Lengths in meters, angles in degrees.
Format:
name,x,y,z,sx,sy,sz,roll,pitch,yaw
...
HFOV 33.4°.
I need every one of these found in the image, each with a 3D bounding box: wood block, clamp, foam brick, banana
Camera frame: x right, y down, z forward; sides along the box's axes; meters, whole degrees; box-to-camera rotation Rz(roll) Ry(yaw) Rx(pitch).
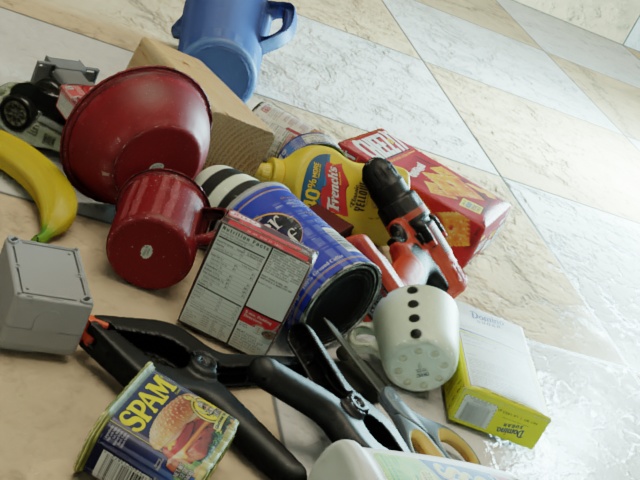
name,x,y,z,sx,sy,sz,roll,pitch,yaw
wood block,-0.149,-0.142,1.223,0.090,0.090,0.206,18,20,-40
clamp,0.012,0.141,0.869,0.171,0.039,0.120,46,25,13
foam brick,-0.008,0.001,1.152,0.051,0.053,0.078,33,26,13
clamp,-0.095,0.118,0.860,0.209,0.036,0.164,22,24,-17
banana,-0.285,-0.063,1.031,0.069,0.037,0.198,0,35,-47

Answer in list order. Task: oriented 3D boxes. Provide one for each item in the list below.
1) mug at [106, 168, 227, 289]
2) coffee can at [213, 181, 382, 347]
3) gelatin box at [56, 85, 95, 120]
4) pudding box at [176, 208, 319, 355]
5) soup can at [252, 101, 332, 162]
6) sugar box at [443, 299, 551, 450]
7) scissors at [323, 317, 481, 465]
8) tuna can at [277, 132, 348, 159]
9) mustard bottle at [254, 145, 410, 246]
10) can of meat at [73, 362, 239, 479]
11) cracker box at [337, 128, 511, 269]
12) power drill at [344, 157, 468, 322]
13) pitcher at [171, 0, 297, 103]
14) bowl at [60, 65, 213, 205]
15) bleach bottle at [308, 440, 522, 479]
name,x,y,z,sx,sy,sz,roll,pitch,yaw
mug,-0.140,-0.008,0.991,0.117,0.093,0.081,-3,31,5
coffee can,-0.024,0.023,1.032,0.102,0.103,0.140,-5,39,-49
gelatin box,-0.220,-0.126,1.099,0.073,0.030,0.089,-6,43,-40
pudding box,-0.065,0.041,0.947,0.090,0.114,0.039,27,21,1
soup can,-0.044,-0.122,1.342,0.102,0.069,0.068,30,25,10
sugar box,0.169,0.131,1.078,0.093,0.048,0.176,22,21,-9
scissors,0.078,0.148,0.953,0.096,0.016,0.202,10,39,-44
tuna can,-0.010,-0.086,1.282,0.086,0.086,0.034,11,27,-29
mustard bottle,0.008,-0.058,1.235,0.191,0.096,0.058,14,-2,-23
can of meat,-0.114,0.146,0.766,0.084,0.057,0.102,31,26,3
cracker box,0.128,-0.060,1.371,0.214,0.072,0.164,32,21,13
power drill,0.077,0.006,1.150,0.184,0.057,0.187,56,32,-1
pitcher,-0.126,-0.273,1.481,0.145,0.149,0.243,31,26,-18
bowl,-0.168,-0.087,1.043,0.161,0.162,0.055,5,34,-38
bleach bottle,0.117,0.214,0.841,0.250,0.068,0.103,10,38,-34
